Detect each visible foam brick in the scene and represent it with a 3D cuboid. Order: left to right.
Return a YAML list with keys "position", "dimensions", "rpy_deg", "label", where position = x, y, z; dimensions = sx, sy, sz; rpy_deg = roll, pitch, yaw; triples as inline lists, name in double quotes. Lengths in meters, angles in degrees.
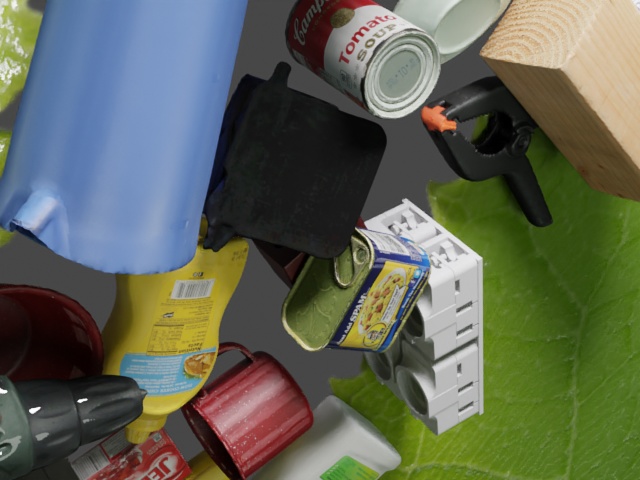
- position: [-0.006, 0.001, 0.864]
  dimensions: [0.078, 0.053, 0.051]
  rpy_deg: [-42, 136, -8]
  label: "foam brick"

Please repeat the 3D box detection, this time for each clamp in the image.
- position: [0.168, -0.084, 0.947]
  dimensions: [0.209, 0.036, 0.165]
  rpy_deg: [-3, 116, -38]
  label: "clamp"

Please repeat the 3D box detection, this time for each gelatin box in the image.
- position: [-0.160, 0.195, 0.897]
  dimensions: [0.089, 0.030, 0.073]
  rpy_deg: [-35, 135, -13]
  label: "gelatin box"

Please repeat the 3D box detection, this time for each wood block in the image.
- position: [0.238, -0.124, 0.897]
  dimensions: [0.205, 0.090, 0.091]
  rpy_deg: [40, 80, -38]
  label: "wood block"

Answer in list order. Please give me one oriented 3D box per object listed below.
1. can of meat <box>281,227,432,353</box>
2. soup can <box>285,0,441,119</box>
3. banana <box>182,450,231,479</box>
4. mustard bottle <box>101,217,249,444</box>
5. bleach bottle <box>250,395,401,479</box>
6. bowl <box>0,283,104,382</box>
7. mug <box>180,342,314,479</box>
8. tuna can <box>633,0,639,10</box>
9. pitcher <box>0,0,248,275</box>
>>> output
- position: [0.031, 0.040, 0.839]
  dimensions: [0.083, 0.057, 0.102]
  rpy_deg: [11, 114, -47]
  label: "can of meat"
- position: [0.030, -0.135, 0.759]
  dimensions: [0.068, 0.102, 0.068]
  rpy_deg: [-20, 130, -26]
  label: "soup can"
- position: [-0.104, 0.217, 0.956]
  dimensions: [0.197, 0.037, 0.069]
  rpy_deg: [-40, 155, -5]
  label: "banana"
- position: [-0.122, 0.076, 0.822]
  dimensions: [0.096, 0.058, 0.192]
  rpy_deg: [-2, 120, -37]
  label: "mustard bottle"
- position: [-0.043, 0.266, 1.016]
  dimensions: [0.251, 0.068, 0.102]
  rpy_deg: [-46, 135, 1]
  label: "bleach bottle"
- position: [-0.236, 0.088, 0.745]
  dimensions: [0.161, 0.055, 0.162]
  rpy_deg: [-20, 130, -26]
  label: "bowl"
- position: [-0.065, 0.137, 0.896]
  dimensions: [0.081, 0.093, 0.117]
  rpy_deg: [-35, 110, -20]
  label: "mug"
- position: [0.269, -0.187, 0.919]
  dimensions: [0.034, 0.086, 0.086]
  rpy_deg: [-50, 136, 4]
  label: "tuna can"
- position: [-0.109, -0.113, 0.663]
  dimensions: [0.144, 0.149, 0.243]
  rpy_deg: [9, 111, -25]
  label: "pitcher"
